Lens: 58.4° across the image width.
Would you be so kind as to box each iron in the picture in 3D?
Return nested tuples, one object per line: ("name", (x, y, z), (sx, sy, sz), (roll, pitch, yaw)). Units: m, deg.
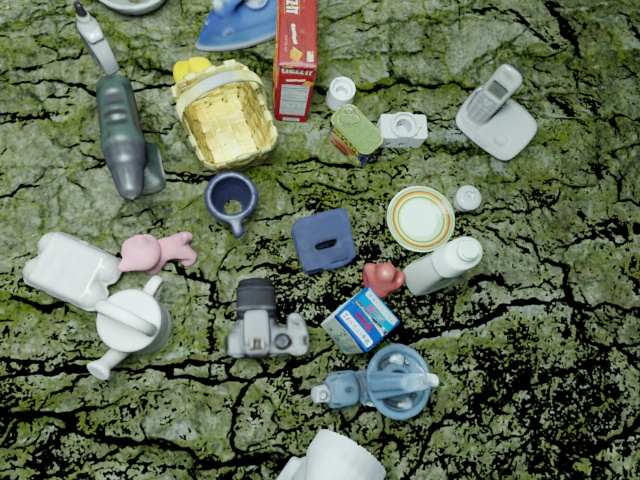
("iron", (-0.130, -0.459, 1.094), (0.258, 0.141, 0.118), (-33, 83, -12))

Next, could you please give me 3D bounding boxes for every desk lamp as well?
("desk lamp", (-0.005, 0.395, 0.877), (0.118, 0.213, 0.203), (37, 76, 3))

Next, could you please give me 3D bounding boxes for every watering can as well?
("watering can", (-0.302, 0.137, 0.912), (0.101, 0.194, 0.173), (7, 77, -5))

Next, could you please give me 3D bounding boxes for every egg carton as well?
("egg carton", (-0.422, 0.052, 0.982), (0.150, 0.069, 0.107), (23, 76, -1))

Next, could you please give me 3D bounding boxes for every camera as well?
("camera", (-0.092, 0.134, 0.985), (0.143, 0.100, 0.137), (-2, 78, -7))

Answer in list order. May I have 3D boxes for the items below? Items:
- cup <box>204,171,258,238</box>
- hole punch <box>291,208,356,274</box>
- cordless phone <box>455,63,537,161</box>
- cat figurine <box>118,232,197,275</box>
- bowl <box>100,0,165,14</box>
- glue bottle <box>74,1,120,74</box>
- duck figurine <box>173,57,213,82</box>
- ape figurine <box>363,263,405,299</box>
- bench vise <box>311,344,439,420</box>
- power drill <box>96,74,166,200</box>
("cup", (-0.154, -0.054, 1.023), (0.092, 0.095, 0.118), (-12, 79, -9))
("hole punch", (0.009, 0.004, 1.031), (0.109, 0.091, 0.101), (-16, 79, -10))
("cordless phone", (0.350, -0.243, 1.077), (0.147, 0.185, 0.094), (37, 76, 3))
("cat figurine", (-0.281, 0.016, 0.981), (0.128, 0.117, 0.067), (-17, 80, -10))
("bowl", (-0.361, -0.502, 1.111), (0.167, 0.074, 0.167), (1, 77, -6))
("glue bottle", (-0.407, -0.369, 1.025), (0.037, 0.173, 0.078), (-36, 83, -12))
("duck figurine", (-0.228, -0.314, 1.078), (0.104, 0.086, 0.077), (24, 76, -1))
("ape figurine", (0.114, 0.065, 1.028), (0.078, 0.092, 0.076), (35, 76, 3))
("bench vise", (0.099, 0.245, 0.920), (0.207, 0.219, 0.121), (-25, 81, -11))
("power drill", (-0.318, -0.150, 0.968), (0.076, 0.208, 0.229), (-14, 79, -9))
